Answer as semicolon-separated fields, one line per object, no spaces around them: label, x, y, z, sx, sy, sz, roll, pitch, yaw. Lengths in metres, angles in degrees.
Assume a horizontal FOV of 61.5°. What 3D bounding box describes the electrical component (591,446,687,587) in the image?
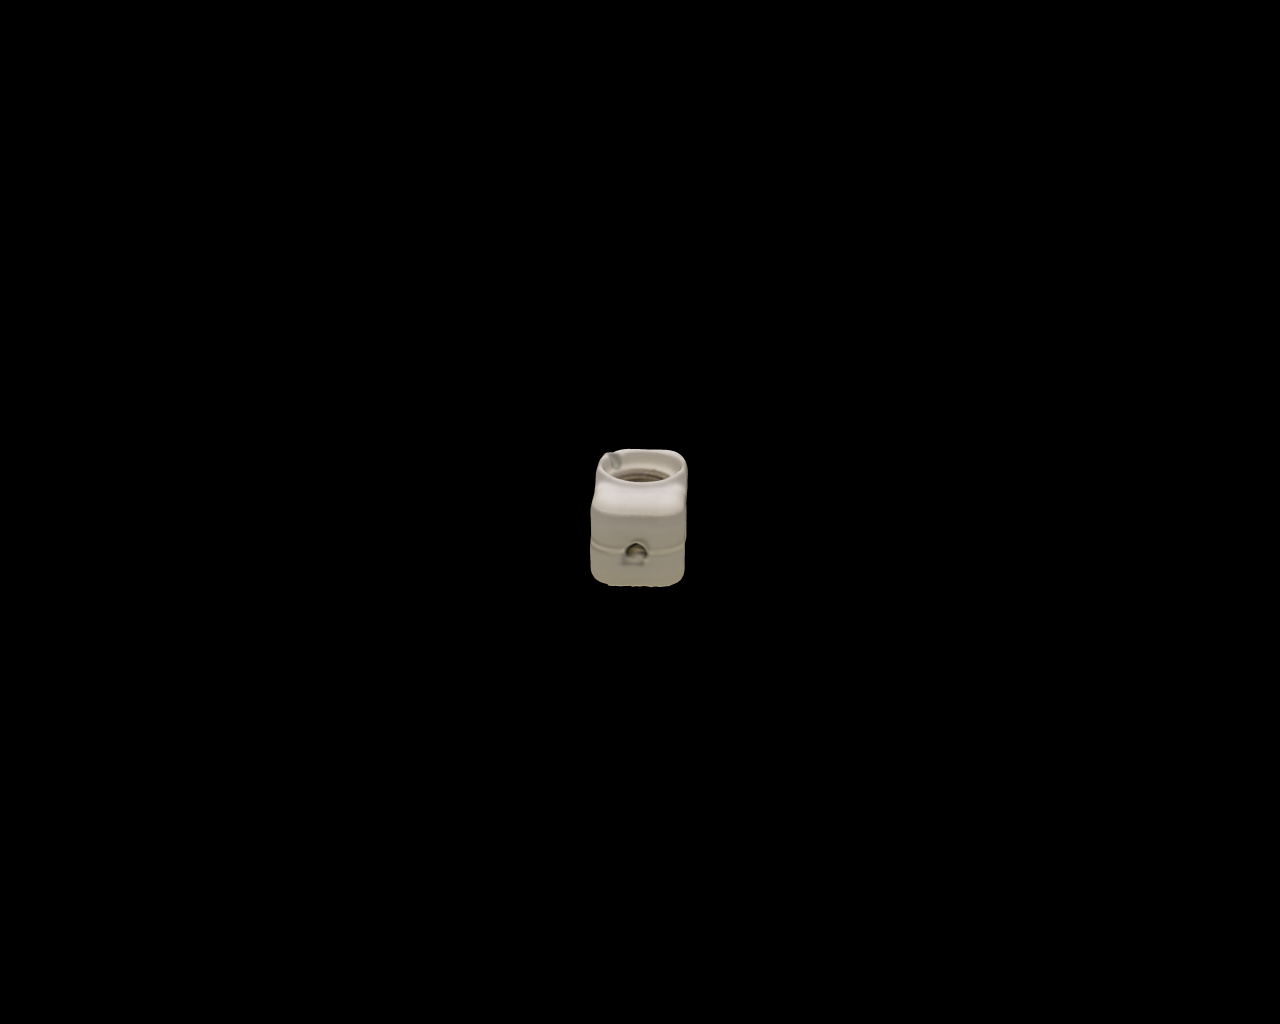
electrical component;0.001;-0.003;0.650;0.054;0.059;0.095;1;24;3
